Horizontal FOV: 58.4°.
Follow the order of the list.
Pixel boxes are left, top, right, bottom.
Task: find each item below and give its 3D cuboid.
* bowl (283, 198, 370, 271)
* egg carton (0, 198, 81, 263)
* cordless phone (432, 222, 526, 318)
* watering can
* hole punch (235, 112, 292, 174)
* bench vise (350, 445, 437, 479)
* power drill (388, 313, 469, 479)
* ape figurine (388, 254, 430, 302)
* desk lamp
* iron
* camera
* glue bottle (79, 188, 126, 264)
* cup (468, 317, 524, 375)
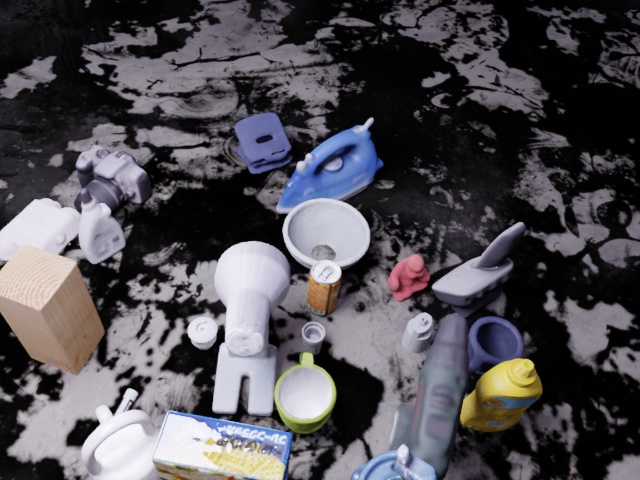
[{"bbox_3d":[0.010,0.004,1.102,0.167,0.075,0.167,3,52,-4],"label":"bowl"},{"bbox_3d":[-0.514,-0.007,1.055,0.107,0.069,0.150,21,53,10],"label":"egg carton"},{"bbox_3d":[0.291,0.044,1.033,0.148,0.185,0.094,-31,61,-26],"label":"cordless phone"},{"bbox_3d":[-0.256,0.292,0.771,0.172,0.194,0.101,26,54,14],"label":"watering can"},{"bbox_3d":[-0.121,-0.212,1.246,0.109,0.091,0.101,-22,58,-22],"label":"hole punch"},{"bbox_3d":[0.144,0.344,0.759,0.207,0.220,0.121,19,52,9],"label":"bench vise"},{"bbox_3d":[0.161,0.248,0.843,0.075,0.208,0.230,15,52,6],"label":"power drill"},{"bbox_3d":[0.168,0.061,1.064,0.078,0.092,0.076,8,52,0],"label":"ape figurine"},{"bbox_3d":[-0.109,0.139,0.895,0.118,0.213,0.203,3,52,-4],"label":"desk lamp"},{"bbox_3d":[0.017,-0.157,1.186,0.259,0.141,0.118,-32,61,-27],"label":"iron"},{"bbox_3d":[-0.429,-0.112,1.126,0.143,0.101,0.137,25,54,13],"label":"camera"},{"bbox_3d":[-0.399,-0.031,1.021,0.078,0.173,0.037,-36,63,-29],"label":"glue bottle"},{"bbox_3d":[0.279,0.198,0.968,0.091,0.095,0.118,39,58,23],"label":"cup"}]
